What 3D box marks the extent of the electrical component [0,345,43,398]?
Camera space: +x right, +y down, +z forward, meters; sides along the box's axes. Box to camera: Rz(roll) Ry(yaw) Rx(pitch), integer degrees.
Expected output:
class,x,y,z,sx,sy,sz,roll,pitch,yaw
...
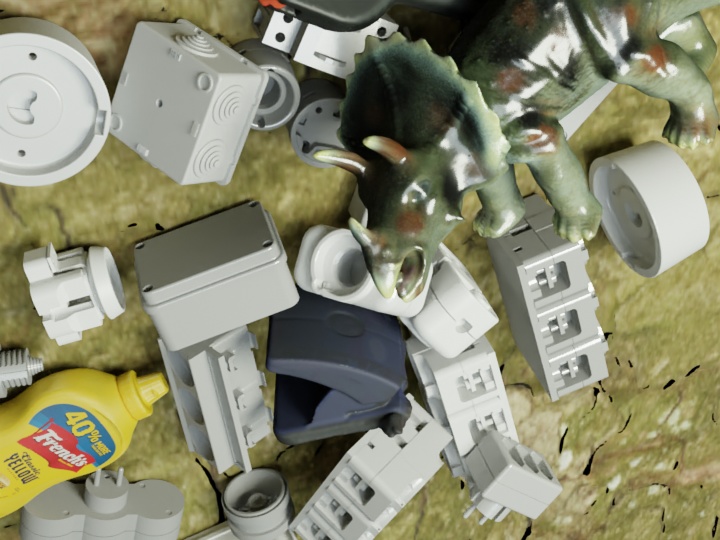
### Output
class,x,y,z,sx,sy,sz,roll,pitch,yaw
electrical component,-0.291,0.080,0.843,0.081,0.043,0.043,-7,123,-12

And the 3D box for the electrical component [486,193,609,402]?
class,x,y,z,sx,sy,sz,roll,pitch,yaw
electrical component,0.161,0.021,0.914,0.062,0.089,0.150,-22,124,-3

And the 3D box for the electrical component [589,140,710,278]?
class,x,y,z,sx,sy,sz,roll,pitch,yaw
electrical component,0.243,-0.054,0.884,0.060,0.108,0.108,-24,125,-8

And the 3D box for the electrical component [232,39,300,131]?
class,x,y,z,sx,sy,sz,roll,pitch,yaw
electrical component,-0.072,-0.132,0.775,0.055,0.047,0.055,-8,123,-12

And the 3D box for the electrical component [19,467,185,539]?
class,x,y,z,sx,sy,sz,roll,pitch,yaw
electrical component,-0.221,0.200,0.933,0.138,0.052,0.073,4,119,-19

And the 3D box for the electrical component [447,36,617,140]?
class,x,y,z,sx,sy,sz,roll,pitch,yaw
electrical component,0.142,-0.168,0.811,0.109,0.056,0.108,32,108,-30

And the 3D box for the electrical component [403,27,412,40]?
class,x,y,z,sx,sy,sz,roll,pitch,yaw
electrical component,0.038,-0.142,0.797,0.077,0.044,0.079,-17,91,-45

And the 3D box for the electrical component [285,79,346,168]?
class,x,y,z,sx,sy,sz,roll,pitch,yaw
electrical component,-0.029,-0.111,0.801,0.055,0.047,0.055,-8,123,-12

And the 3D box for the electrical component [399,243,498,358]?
class,x,y,z,sx,sy,sz,roll,pitch,yaw
electrical component,0.064,0.024,0.883,0.059,0.095,0.054,-41,123,10

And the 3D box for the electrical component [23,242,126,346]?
class,x,y,z,sx,sy,sz,roll,pitch,yaw
electrical component,-0.214,0.014,0.818,0.057,0.058,0.078,-16,124,-3

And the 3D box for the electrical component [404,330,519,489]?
class,x,y,z,sx,sy,sz,roll,pitch,yaw
electrical component,0.090,0.113,0.950,0.062,0.089,0.150,-21,125,-3

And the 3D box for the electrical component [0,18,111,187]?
class,x,y,z,sx,sy,sz,roll,pitch,yaw
electrical component,-0.226,-0.118,0.729,0.108,0.060,0.108,-8,123,-12

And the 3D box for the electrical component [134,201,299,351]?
class,x,y,z,sx,sy,sz,roll,pitch,yaw
electrical component,-0.112,0.003,0.828,0.113,0.078,0.057,-21,127,-4

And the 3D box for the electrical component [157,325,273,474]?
class,x,y,z,sx,sy,sz,roll,pitch,yaw
electrical component,-0.117,0.098,0.890,0.063,0.079,0.121,-32,130,-32

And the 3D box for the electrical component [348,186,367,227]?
class,x,y,z,sx,sy,sz,roll,pitch,yaw
electrical component,0.033,-0.060,0.833,0.047,0.075,0.083,9,118,-22

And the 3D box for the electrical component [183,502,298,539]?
class,x,y,z,sx,sy,sz,roll,pitch,yaw
electrical component,-0.112,0.279,1.012,0.113,0.057,0.078,-24,125,-2

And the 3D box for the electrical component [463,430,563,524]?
class,x,y,z,sx,sy,sz,roll,pitch,yaw
electrical component,0.119,0.188,0.920,0.066,0.047,0.076,28,109,-29

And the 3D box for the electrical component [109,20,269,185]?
class,x,y,z,sx,sy,sz,roll,pitch,yaw
electrical component,-0.122,-0.115,0.739,0.048,0.100,0.099,-15,135,-55

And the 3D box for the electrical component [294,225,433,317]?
class,x,y,z,sx,sy,sz,roll,pitch,yaw
electrical component,0.000,0.000,0.838,0.059,0.095,0.053,16,90,-61

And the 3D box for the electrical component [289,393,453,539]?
class,x,y,z,sx,sy,sz,roll,pitch,yaw
electrical component,0.011,0.188,0.932,0.089,0.062,0.150,-38,167,-41
